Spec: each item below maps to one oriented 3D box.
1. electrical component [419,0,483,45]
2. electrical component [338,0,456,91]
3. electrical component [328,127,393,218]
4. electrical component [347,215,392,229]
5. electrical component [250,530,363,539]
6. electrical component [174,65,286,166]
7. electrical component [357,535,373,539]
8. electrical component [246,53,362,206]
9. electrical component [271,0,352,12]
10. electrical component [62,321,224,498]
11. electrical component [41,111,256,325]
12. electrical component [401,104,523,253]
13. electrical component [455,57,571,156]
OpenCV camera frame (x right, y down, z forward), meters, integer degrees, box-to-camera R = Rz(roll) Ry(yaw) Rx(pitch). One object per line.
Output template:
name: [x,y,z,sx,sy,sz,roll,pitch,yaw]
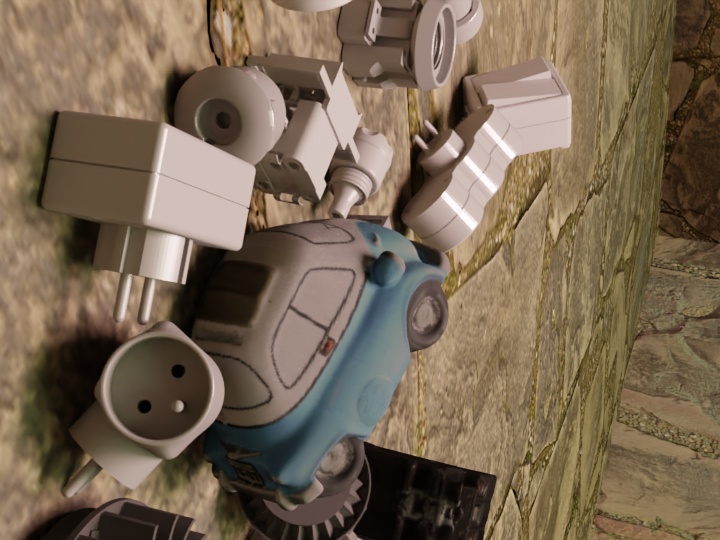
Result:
electrical component: [0.064,-0.196,0.781,0.055,0.045,0.045,56,46,-64]
electrical component: [0.026,-0.143,0.677,0.078,0.057,0.058,31,69,-70]
electrical component: [-0.004,-0.057,0.666,0.035,0.035,0.061,72,35,-53]
electrical component: [0.000,0.000,0.687,0.066,0.048,0.055,-61,145,-46]
electrical component: [-0.042,0.216,0.598,0.150,0.089,0.061,-58,151,-48]
electrical component: [-0.055,-0.073,0.500,0.062,0.048,0.048,-50,145,-68]
electrical component: [0.021,0.224,0.718,0.079,0.121,0.063,42,75,-33]
electrical component: [-0.033,-0.073,0.564,0.081,0.042,0.063,63,44,-58]
electrical component: [-0.024,-0.160,0.531,0.047,0.055,0.055,86,23,-43]
electrical component: [-0.092,0.063,0.442,0.079,0.043,0.077,-47,178,-8]
electrical component: [-0.085,-0.016,0.431,0.083,0.047,0.075,18,81,-71]
electrical component: [0.070,-0.084,0.837,0.073,0.052,0.138,45,52,-17]
electrical component: [0.128,-0.138,0.926,0.061,0.096,0.061,-104,-177,-48]
